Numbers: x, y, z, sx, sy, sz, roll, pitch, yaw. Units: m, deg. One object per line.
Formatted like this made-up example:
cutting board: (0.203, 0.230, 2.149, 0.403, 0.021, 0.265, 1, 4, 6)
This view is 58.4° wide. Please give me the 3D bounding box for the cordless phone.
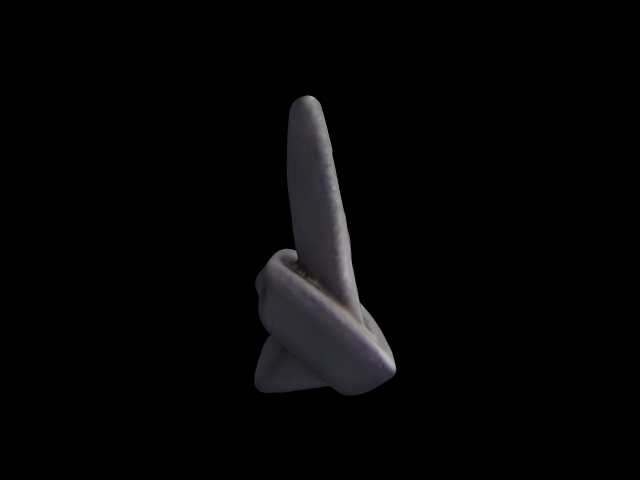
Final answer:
cordless phone: (0.004, 0.001, 0.400, 0.094, 0.185, 0.147, 0, 4, -2)
